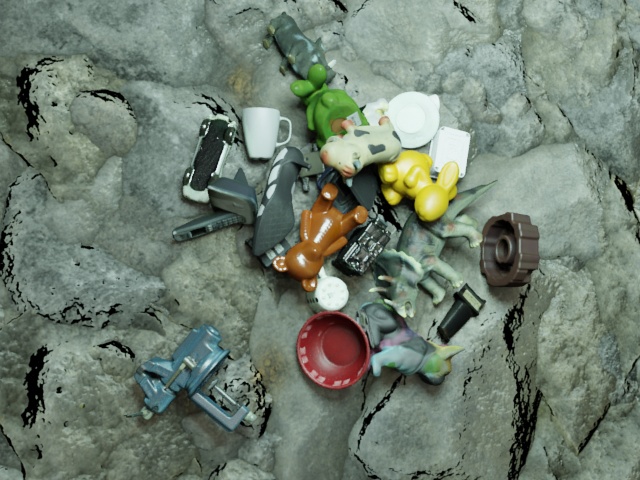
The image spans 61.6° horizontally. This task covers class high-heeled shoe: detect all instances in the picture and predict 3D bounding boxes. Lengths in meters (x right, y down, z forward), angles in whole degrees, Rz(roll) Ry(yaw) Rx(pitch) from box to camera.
[{"bbox_3d":[-0.103,-0.089,1.139,0.086,0.145,0.248,37,82,-35],"label":"high-heeled shoe"}]

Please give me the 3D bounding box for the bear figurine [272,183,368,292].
[{"bbox_3d":[-0.004,-0.001,1.113,0.120,0.132,0.196,38,49,-6],"label":"bear figurine"}]

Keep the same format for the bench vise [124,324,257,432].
[{"bbox_3d":[-0.236,0.296,1.055,0.241,0.129,0.223,39,75,4],"label":"bench vise"}]

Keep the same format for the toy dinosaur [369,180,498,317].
[{"bbox_3d":[0.243,-0.001,1.197,0.192,0.131,0.405,29,72,-6],"label":"toy dinosaur"}]

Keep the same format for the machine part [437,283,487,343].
[{"bbox_3d":[0.316,0.169,1.222,0.084,0.039,0.139,43,75,-11],"label":"machine part"}]

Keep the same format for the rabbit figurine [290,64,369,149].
[{"bbox_3d":[-0.002,-0.294,1.164,0.121,0.159,0.170,-40,48,5],"label":"rabbit figurine"}]

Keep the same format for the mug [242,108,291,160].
[{"bbox_3d":[-0.119,-0.229,1.177,0.109,0.081,0.107,2,93,-17],"label":"mug"}]

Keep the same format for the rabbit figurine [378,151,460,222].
[{"bbox_3d":[0.225,-0.107,1.166,0.162,0.121,0.173,-16,47,-10],"label":"rabbit figurine"}]

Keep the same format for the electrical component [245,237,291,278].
[{"bbox_3d":[-0.098,0.026,1.155,0.075,0.048,0.119,-42,92,-13],"label":"electrical component"}]

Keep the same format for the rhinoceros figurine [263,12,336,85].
[{"bbox_3d":[-0.044,-0.427,1.223,0.112,0.073,0.190,-41,89,-24],"label":"rhinoceros figurine"}]

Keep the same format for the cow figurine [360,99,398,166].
[{"bbox_3d":[0.127,-0.227,1.222,0.098,0.068,0.167,-19,89,-15],"label":"cow figurine"}]

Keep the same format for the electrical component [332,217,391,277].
[{"bbox_3d":[0.093,0.014,1.161,0.058,0.115,0.134,40,77,-8],"label":"electrical component"}]

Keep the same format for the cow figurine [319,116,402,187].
[{"bbox_3d":[0.084,-0.180,1.092,0.195,0.085,0.127,-13,59,-32],"label":"cow figurine"}]

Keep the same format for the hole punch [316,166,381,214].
[{"bbox_3d":[0.064,-0.124,1.181,0.142,0.092,0.116,51,42,-27],"label":"hole punch"}]

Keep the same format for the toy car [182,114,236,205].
[{"bbox_3d":[-0.238,-0.176,1.155,0.073,0.056,0.201,16,78,-2],"label":"toy car"}]

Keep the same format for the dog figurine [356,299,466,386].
[{"bbox_3d":[0.196,0.220,1.159,0.219,0.108,0.191,-2,80,-15],"label":"dog figurine"}]

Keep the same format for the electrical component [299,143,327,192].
[{"bbox_3d":[-0.009,-0.164,1.204,0.078,0.045,0.102,-16,82,16],"label":"electrical component"}]

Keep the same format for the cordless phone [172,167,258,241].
[{"bbox_3d":[-0.221,-0.059,1.095,0.184,0.146,0.089,-23,74,-12],"label":"cordless phone"}]

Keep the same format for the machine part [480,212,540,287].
[{"bbox_3d":[0.421,0.024,1.197,0.056,0.179,0.179,6,81,-12],"label":"machine part"}]
